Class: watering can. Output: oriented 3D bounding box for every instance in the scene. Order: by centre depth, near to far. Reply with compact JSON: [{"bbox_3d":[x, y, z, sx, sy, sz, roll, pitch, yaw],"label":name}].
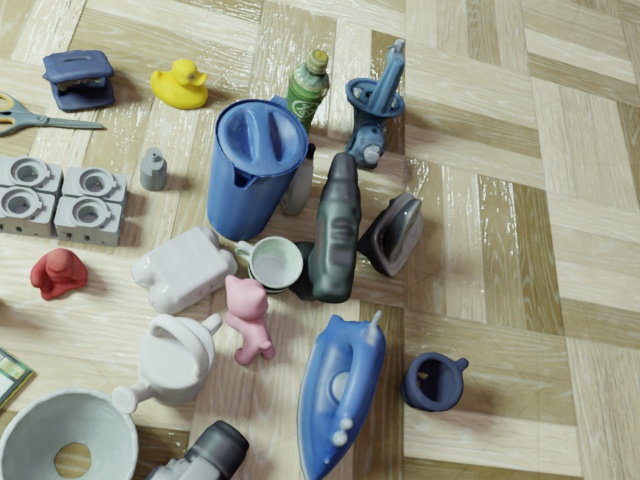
[{"bbox_3d":[-0.196,0.162,0.771,0.101,0.194,0.173,25,59,-5],"label":"watering can"}]

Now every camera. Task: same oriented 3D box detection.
[{"bbox_3d":[-0.143,0.322,0.763,0.143,0.100,0.137,39,59,3],"label":"camera"}]

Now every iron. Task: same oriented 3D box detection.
[{"bbox_3d":[0.039,0.228,0.848,0.119,0.141,0.258,21,60,-7],"label":"iron"}]

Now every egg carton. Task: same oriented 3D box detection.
[{"bbox_3d":[-0.210,0.047,0.897,0.150,0.069,0.107,-34,79,-29],"label":"egg carton"}]

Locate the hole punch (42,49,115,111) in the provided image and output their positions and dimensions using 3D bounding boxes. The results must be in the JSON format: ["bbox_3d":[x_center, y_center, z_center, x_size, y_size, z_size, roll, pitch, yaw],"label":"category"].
[{"bbox_3d":[-0.415,-0.289,0.982,0.109,0.091,0.101,-16,71,-25],"label":"hole punch"}]

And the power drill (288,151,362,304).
[{"bbox_3d":[0.008,0.003,0.911,0.076,0.208,0.229,8,62,-14],"label":"power drill"}]

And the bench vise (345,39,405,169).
[{"bbox_3d":[0.119,-0.247,1.066,0.122,0.219,0.207,-6,67,-21],"label":"bench vise"}]

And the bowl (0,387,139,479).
[{"bbox_3d":[-0.321,0.280,0.740,0.168,0.074,0.167,8,62,-15],"label":"bowl"}]

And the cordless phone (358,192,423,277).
[{"bbox_3d":[0.149,-0.032,0.989,0.094,0.185,0.148,34,59,1],"label":"cordless phone"}]

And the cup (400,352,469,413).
[{"bbox_3d":[0.178,0.229,0.921,0.118,0.095,0.091,-25,75,-27],"label":"cup"}]

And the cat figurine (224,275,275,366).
[{"bbox_3d":[-0.103,0.115,0.870,0.067,0.117,0.127,-15,70,-24],"label":"cat figurine"}]

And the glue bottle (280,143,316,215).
[{"bbox_3d":[-0.035,-0.114,0.975,0.037,0.173,0.078,-10,68,-22],"label":"glue bottle"}]

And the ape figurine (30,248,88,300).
[{"bbox_3d":[-0.377,0.041,0.830,0.078,0.092,0.076,15,61,-11],"label":"ape figurine"}]

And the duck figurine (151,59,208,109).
[{"bbox_3d":[-0.253,-0.293,1.042,0.105,0.086,0.077,12,61,-12],"label":"duck figurine"}]
